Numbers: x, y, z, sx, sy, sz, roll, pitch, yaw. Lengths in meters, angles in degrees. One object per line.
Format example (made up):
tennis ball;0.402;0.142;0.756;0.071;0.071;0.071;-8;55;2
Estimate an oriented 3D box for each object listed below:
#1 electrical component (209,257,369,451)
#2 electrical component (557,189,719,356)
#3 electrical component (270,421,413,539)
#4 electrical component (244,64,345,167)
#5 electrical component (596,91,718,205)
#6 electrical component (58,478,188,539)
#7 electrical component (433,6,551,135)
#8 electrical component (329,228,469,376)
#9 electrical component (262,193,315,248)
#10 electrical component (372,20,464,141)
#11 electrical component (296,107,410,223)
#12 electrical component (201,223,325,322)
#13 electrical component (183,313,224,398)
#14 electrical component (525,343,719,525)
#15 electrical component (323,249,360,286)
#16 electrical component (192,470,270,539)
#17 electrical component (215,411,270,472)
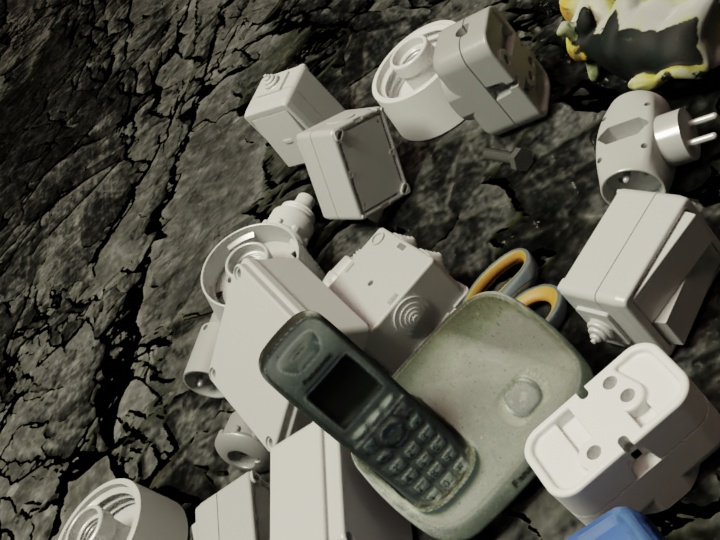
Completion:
electrical component;-0.055;0.061;0.792;0.109;0.056;0.108;42;125;43
electrical component;0.172;0.007;0.654;0.061;0.062;0.096;15;66;53
electrical component;-0.011;0.156;0.686;0.057;0.078;0.113;-34;35;23
electrical component;-0.065;-0.151;1.050;0.062;0.096;0.061;-9;49;43
electrical component;0.205;-0.086;0.732;0.079;0.043;0.077;-17;43;36
electrical component;-0.195;0.215;0.841;0.108;0.060;0.108;-29;37;25
electrical component;0.104;-0.158;0.871;0.059;0.095;0.053;-20;42;35
electrical component;0.022;0.023;0.816;0.099;0.048;0.100;-49;33;-4
electrical component;-0.061;-0.043;0.982;0.048;0.048;0.062;-10;41;42
electrical component;0.060;-0.177;0.971;0.108;0.060;0.108;-29;37;25
electrical component;-0.006;-0.085;0.925;0.062;0.096;0.061;-32;22;-34
electrical component;-0.084;0.010;0.918;0.099;0.064;0.099;-12;49;15
electrical component;-0.120;0.065;0.933;0.043;0.043;0.081;-16;44;37
electrical component;0.148;0.095;0.591;0.095;0.059;0.053;-42;34;6
electrical component;0.000;0.000;0.877;0.061;0.035;0.035;-47;33;-5
electrical component;-0.073;0.197;0.726;0.061;0.062;0.096;-36;35;16
electrical component;-0.081;0.121;0.831;0.048;0.048;0.062;-17;36;36
